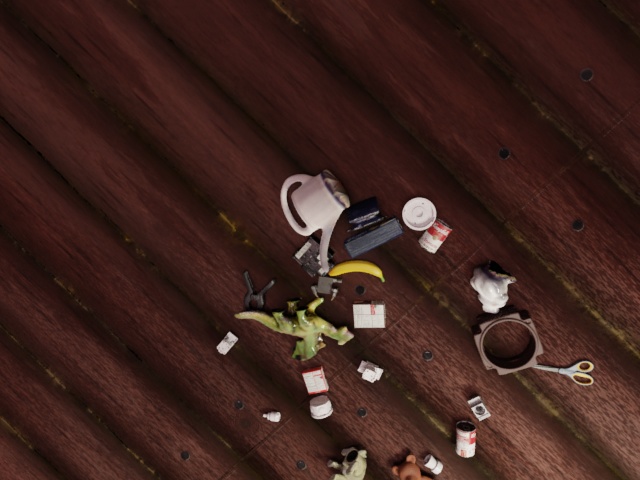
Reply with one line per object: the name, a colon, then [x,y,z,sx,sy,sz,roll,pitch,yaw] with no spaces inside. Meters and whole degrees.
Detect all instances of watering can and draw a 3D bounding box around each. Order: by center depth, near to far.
watering can: [0.005,-0.087,1.721,0.222,0.104,0.351,-35,75,15]

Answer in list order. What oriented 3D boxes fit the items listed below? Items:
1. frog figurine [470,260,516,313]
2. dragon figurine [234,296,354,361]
frog figurine: [0.553,0.164,1.691,0.139,0.123,0.157,34,118,35]
dragon figurine: [-0.084,0.331,1.835,0.409,0.124,0.239,-8,107,12]
